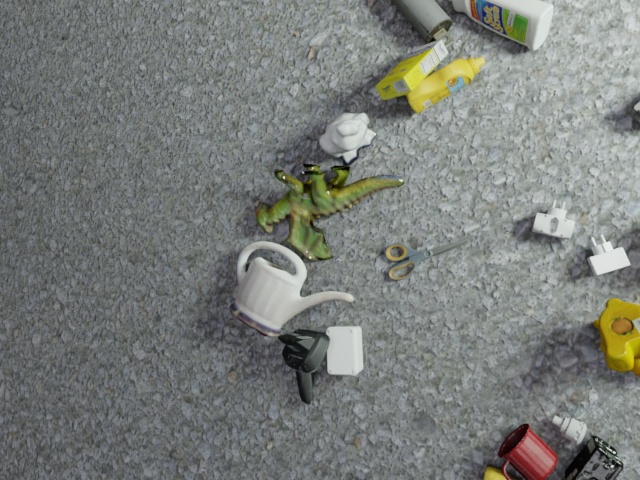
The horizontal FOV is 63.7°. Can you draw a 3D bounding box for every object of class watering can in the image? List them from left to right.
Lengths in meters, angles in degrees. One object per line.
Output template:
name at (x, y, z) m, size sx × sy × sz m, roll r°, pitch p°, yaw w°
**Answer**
watering can at (-0.095, 0.143, 1.295) m, size 0.351 × 0.103 × 0.223 m, roll 29°, pitch 96°, yaw 29°

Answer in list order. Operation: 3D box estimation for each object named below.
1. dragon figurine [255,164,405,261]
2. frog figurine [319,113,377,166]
dragon figurine at (0.004, -0.066, 1.308) m, size 0.411 × 0.123 × 0.240 m, roll 10°, pitch 105°, yaw 24°
frog figurine at (0.058, -0.260, 1.257) m, size 0.136 × 0.159 × 0.124 m, roll -26°, pitch 75°, yaw 18°
